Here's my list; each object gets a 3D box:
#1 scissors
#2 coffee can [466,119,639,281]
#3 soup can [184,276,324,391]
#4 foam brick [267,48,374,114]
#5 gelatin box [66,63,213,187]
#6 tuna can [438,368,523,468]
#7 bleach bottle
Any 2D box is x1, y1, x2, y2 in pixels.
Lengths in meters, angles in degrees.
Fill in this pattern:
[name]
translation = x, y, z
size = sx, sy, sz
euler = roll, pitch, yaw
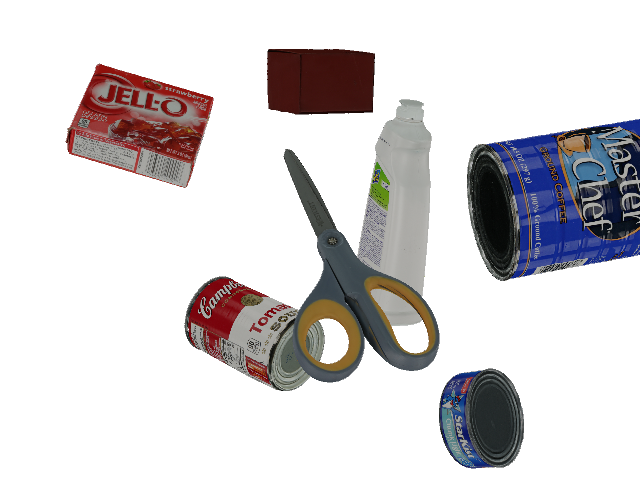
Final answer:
[scissors]
translation = -0.004, 0.017, 0.682
size = 0.096, 0.016, 0.202
euler = -27, 53, -21
[coffee can]
translation = 0.192, -0.032, 0.790
size = 0.140, 0.103, 0.103
euler = -10, 1, -8
[soup can]
translation = -0.056, 0.078, 0.900
size = 0.102, 0.068, 0.068
euler = 22, 13, 36
[foam brick]
translation = 0.000, -0.134, 0.901
size = 0.078, 0.051, 0.053
euler = -6, 16, -33
[gelatin box]
translation = -0.127, -0.083, 0.759
size = 0.089, 0.073, 0.030
euler = 17, -44, -7
[tuna can]
translation = 0.142, 0.157, 0.939
size = 0.034, 0.086, 0.085
euler = -14, -10, 41
[bleach bottle]
translation = 0.091, -0.035, 1.232
size = 0.068, 0.251, 0.103
euler = -2, 22, -24
